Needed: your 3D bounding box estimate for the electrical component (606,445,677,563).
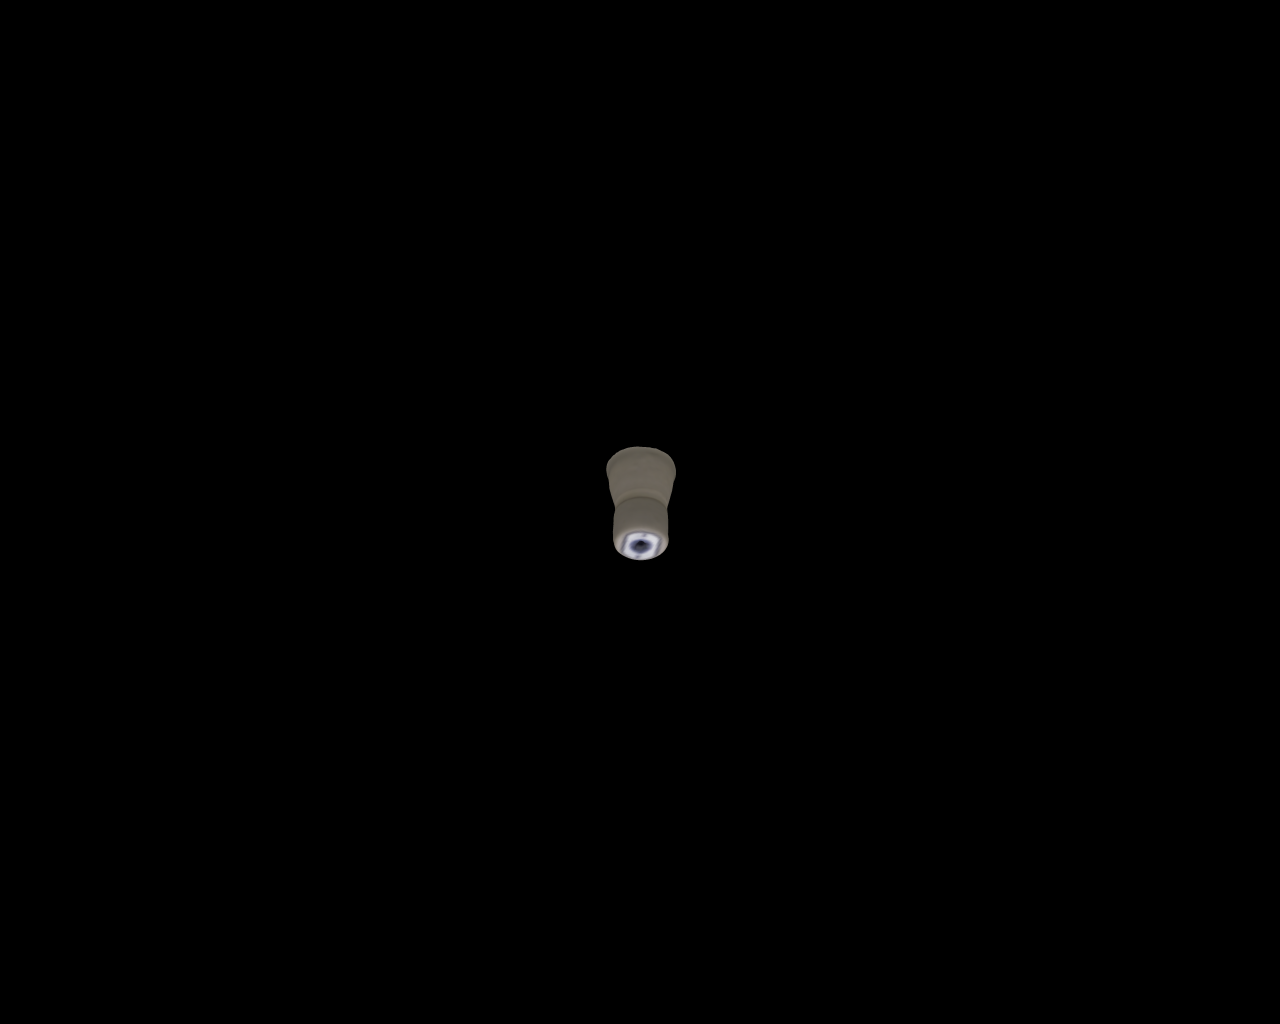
[{"bbox_3d":[0.001,-0.003,0.650,0.044,0.065,0.044,0,-40,0],"label":"electrical component"}]
